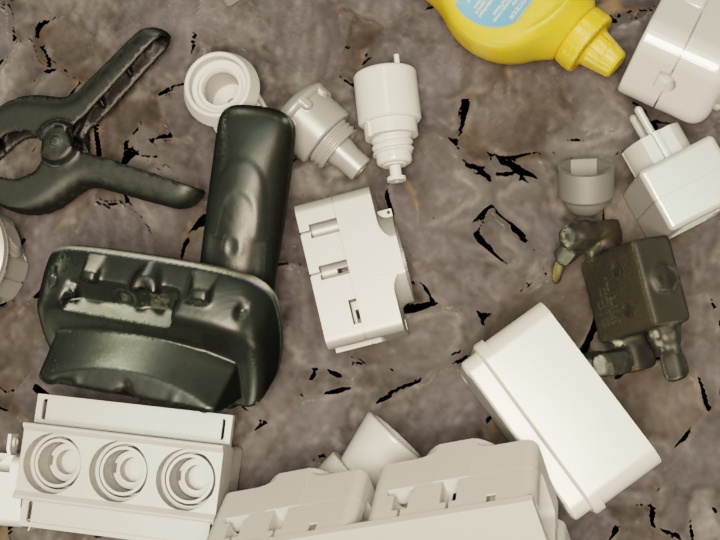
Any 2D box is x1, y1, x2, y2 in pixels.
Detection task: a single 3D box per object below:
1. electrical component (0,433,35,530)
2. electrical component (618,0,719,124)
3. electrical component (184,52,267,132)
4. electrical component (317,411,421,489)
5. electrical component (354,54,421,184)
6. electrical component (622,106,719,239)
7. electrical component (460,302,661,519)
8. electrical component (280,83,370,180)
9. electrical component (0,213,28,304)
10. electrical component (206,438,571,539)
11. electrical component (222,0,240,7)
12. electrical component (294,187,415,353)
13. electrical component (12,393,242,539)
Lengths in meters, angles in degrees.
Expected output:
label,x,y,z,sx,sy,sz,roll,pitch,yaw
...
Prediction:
label,x,y,z,sx,sy,sz,roll,pitch,yaw
electrical component,-0.232,0.136,0.674,0.064,0.042,0.081,4,83,6
electrical component,0.200,-0.135,0.639,0.059,0.053,0.095,27,53,9
electrical component,-0.084,-0.110,0.684,0.048,0.055,0.066,-30,80,2
electrical component,0.004,0.120,0.647,0.045,0.045,0.055,42,89,10
electrical component,0.019,-0.094,0.677,0.040,0.040,0.078,-7,81,6
electrical component,0.182,-0.062,0.641,0.047,0.065,0.076,-27,81,2
electrical component,0.112,0.083,0.623,0.057,0.078,0.113,-36,80,-2
electrical component,-0.022,-0.084,0.680,0.062,0.048,0.048,42,89,2
electrical component,-0.259,-0.008,0.692,0.080,0.051,0.080,-1,82,6
electrical component,0.020,0.163,0.594,0.186,0.060,0.105,-13,115,18
electrical component,-0.076,-0.226,0.704,0.077,0.047,0.065,-33,79,1
electrical component,0.000,0.000,0.661,0.056,0.050,0.089,-14,81,5
electrical component,-0.137,0.121,0.654,0.121,0.063,0.078,5,83,8
